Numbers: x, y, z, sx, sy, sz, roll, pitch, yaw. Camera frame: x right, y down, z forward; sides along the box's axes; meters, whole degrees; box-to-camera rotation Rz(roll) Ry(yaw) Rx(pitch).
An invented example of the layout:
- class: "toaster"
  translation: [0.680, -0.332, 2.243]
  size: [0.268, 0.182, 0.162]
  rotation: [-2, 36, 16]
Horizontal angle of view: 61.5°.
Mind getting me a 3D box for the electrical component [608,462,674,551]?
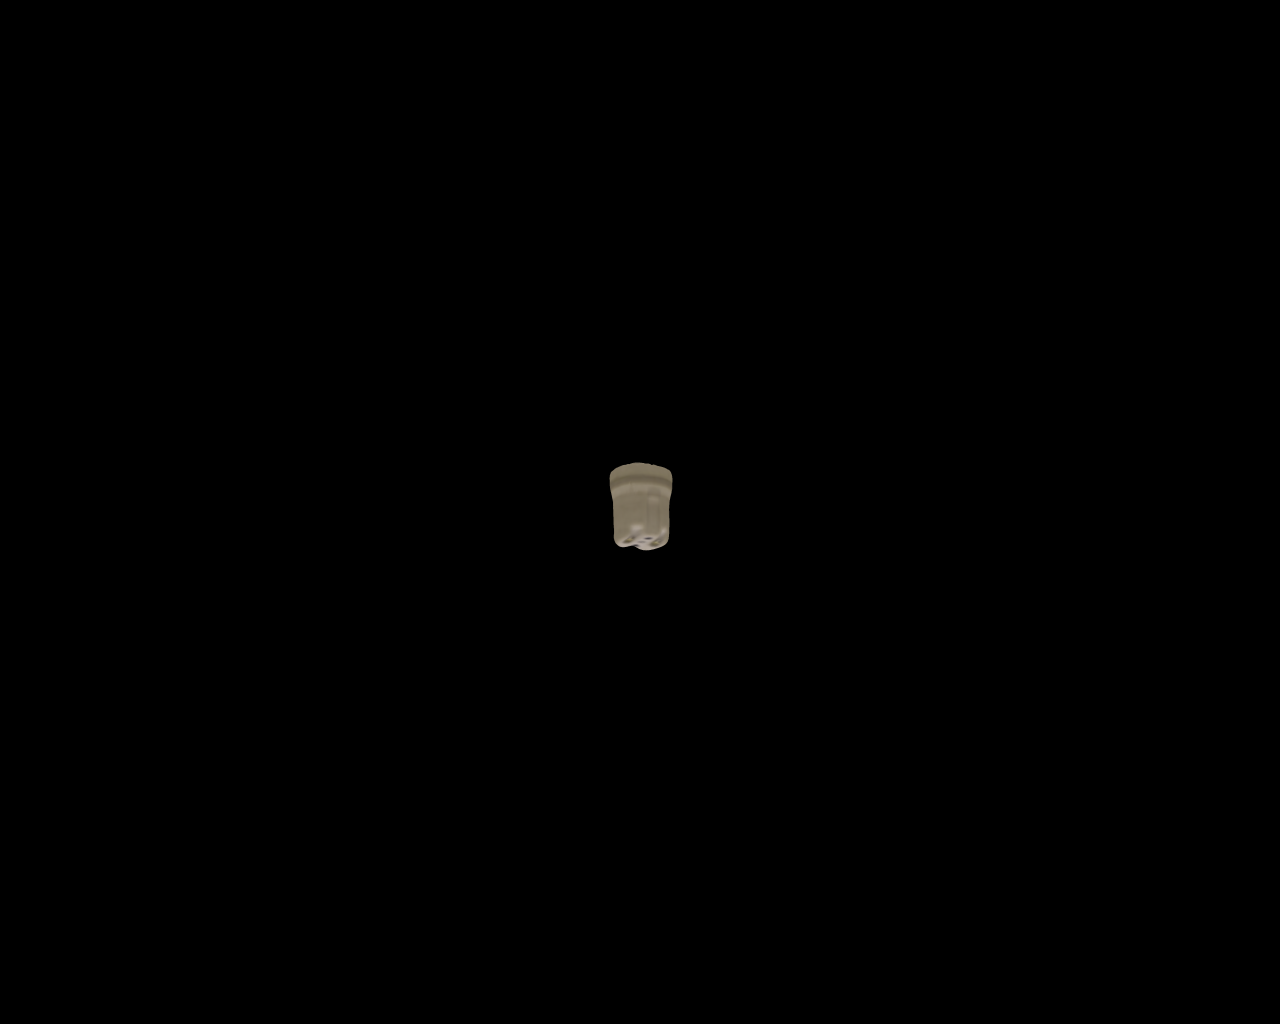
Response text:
- class: "electrical component"
  translation: [0.001, -0.003, 0.650]
  size: [0.040, 0.046, 0.040]
  rotation: [0, -16, 0]
